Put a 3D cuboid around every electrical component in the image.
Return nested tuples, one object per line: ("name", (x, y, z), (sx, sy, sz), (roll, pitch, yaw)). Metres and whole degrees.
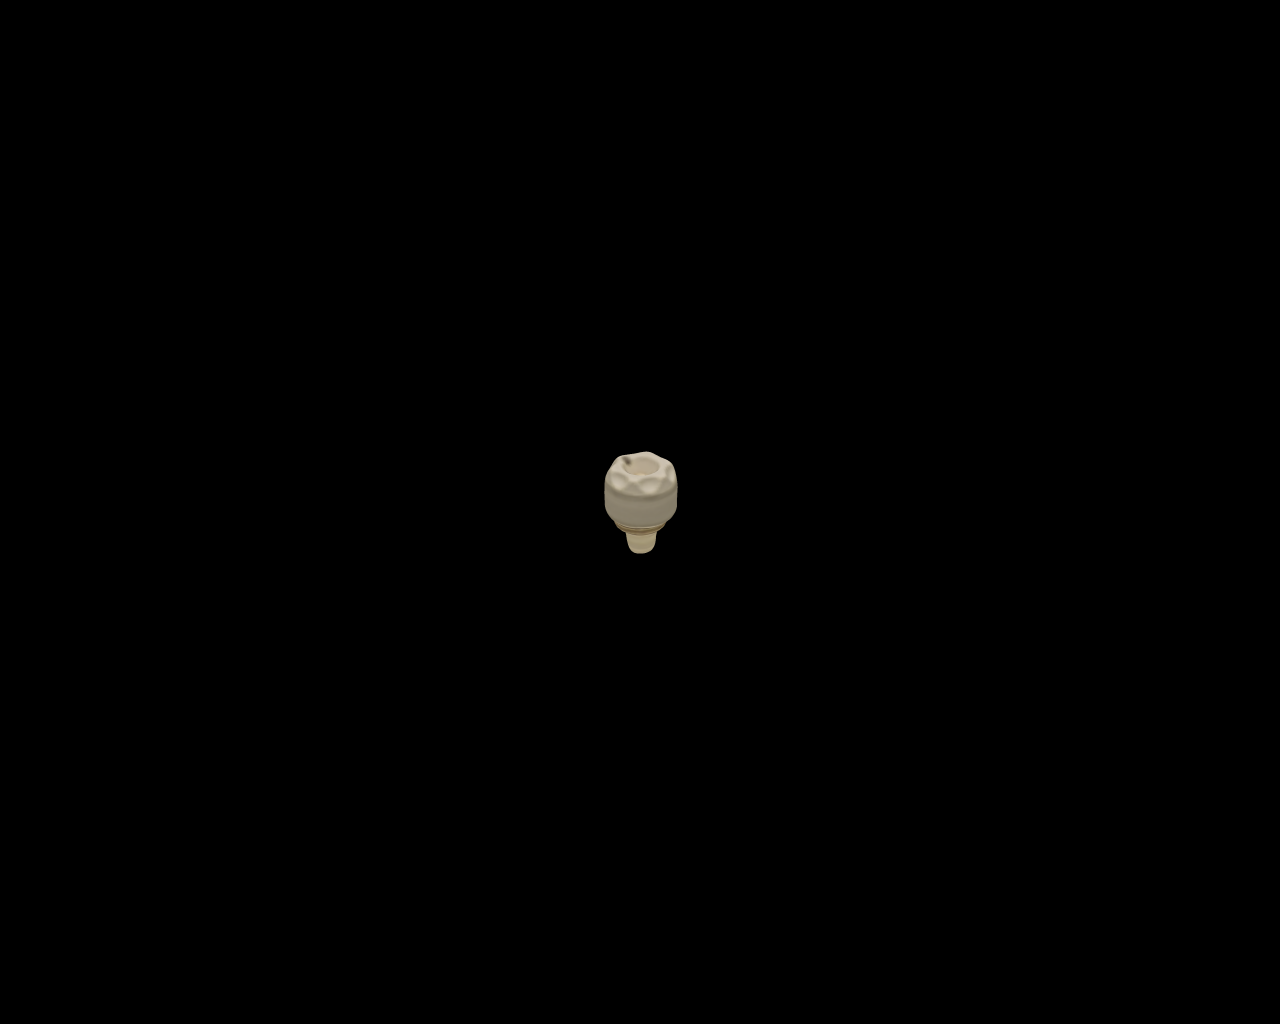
("electrical component", (0.001, -0.003, 0.650), (0.043, 0.062, 0.043), (0, 32, 0))
